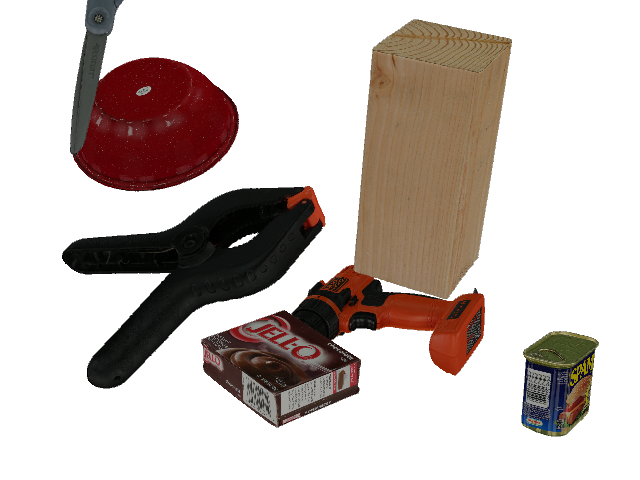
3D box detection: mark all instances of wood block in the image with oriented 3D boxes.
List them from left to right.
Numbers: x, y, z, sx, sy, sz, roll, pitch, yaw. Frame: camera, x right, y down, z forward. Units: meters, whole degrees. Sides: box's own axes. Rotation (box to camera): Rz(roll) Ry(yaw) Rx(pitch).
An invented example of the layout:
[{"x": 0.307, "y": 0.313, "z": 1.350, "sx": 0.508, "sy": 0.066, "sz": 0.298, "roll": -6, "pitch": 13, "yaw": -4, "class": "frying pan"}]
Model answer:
[{"x": 0.092, "y": -0.068, "z": 0.900, "sx": 0.091, "sy": 0.206, "sz": 0.090, "roll": 17, "pitch": 33, "yaw": 21, "class": "wood block"}]

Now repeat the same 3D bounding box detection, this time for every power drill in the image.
[{"x": 0.065, "y": 0.087, "z": 1.114, "sx": 0.188, "sy": 0.057, "sz": 0.184, "roll": 11, "pitch": 28, "yaw": 25, "class": "power drill"}]

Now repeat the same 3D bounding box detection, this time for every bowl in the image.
[{"x": -0.160, "y": -0.121, "z": 0.995, "sx": 0.162, "sy": 0.162, "sz": 0.055, "roll": 0, "pitch": -41, "yaw": 7, "class": "bowl"}]

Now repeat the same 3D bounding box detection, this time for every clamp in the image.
[{"x": -0.077, "y": 0.021, "z": 0.648, "sx": 0.171, "sy": 0.120, "sz": 0.039, "roll": -21, "pitch": -39, "yaw": 7, "class": "clamp"}]

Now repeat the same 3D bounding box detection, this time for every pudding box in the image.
[{"x": -0.034, "y": 0.106, "z": 0.908, "sx": 0.089, "sy": 0.039, "sz": 0.114, "roll": -19, "pitch": 33, "yaw": -33, "class": "pudding box"}]

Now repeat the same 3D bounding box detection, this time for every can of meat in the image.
[{"x": 0.256, "y": 0.154, "z": 1.149, "sx": 0.058, "sy": 0.084, "sz": 0.101, "roll": 11, "pitch": 17, "yaw": 32, "class": "can of meat"}]

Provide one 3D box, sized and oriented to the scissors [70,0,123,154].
[{"x": -0.134, "y": -0.160, "z": 0.740, "sx": 0.096, "sy": 0.202, "sz": 0.016, "roll": -7, "pitch": -12, "yaw": -8, "class": "scissors"}]
